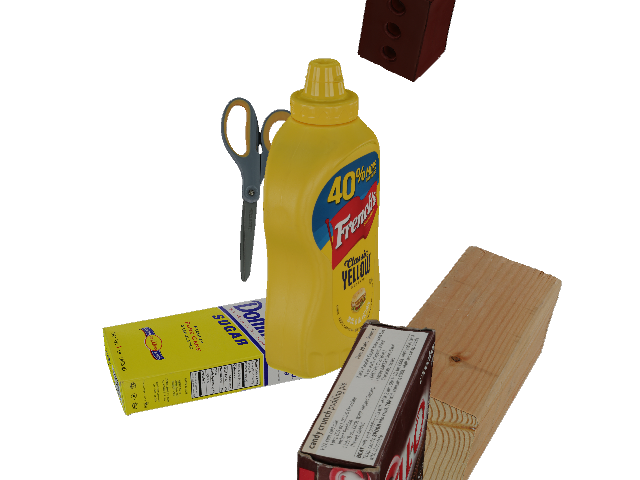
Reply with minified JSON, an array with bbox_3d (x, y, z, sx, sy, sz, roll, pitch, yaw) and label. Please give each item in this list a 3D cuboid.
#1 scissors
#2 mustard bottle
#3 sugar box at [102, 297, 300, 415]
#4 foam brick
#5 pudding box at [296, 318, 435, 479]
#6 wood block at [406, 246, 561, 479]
[{"bbox_3d":[-0.059,-0.061,1.168,0.096,0.202,0.016,-10,-8,-13],"label":"scissors"},{"bbox_3d":[0.002,-0.017,0.663,0.058,0.192,0.096,15,28,31],"label":"mustard bottle"},{"bbox_3d":[-0.107,0.104,0.999,0.176,0.048,0.093,-12,33,-16],"label":"sugar box"},{"bbox_3d":[0.066,-0.168,0.793,0.053,0.078,0.051,28,53,17],"label":"foam brick"},{"bbox_3d":[0.021,0.101,0.474,0.039,0.090,0.113,9,28,12],"label":"pudding box"},{"bbox_3d":[0.118,0.101,0.884,0.091,0.090,0.205,22,37,20],"label":"wood block"}]
